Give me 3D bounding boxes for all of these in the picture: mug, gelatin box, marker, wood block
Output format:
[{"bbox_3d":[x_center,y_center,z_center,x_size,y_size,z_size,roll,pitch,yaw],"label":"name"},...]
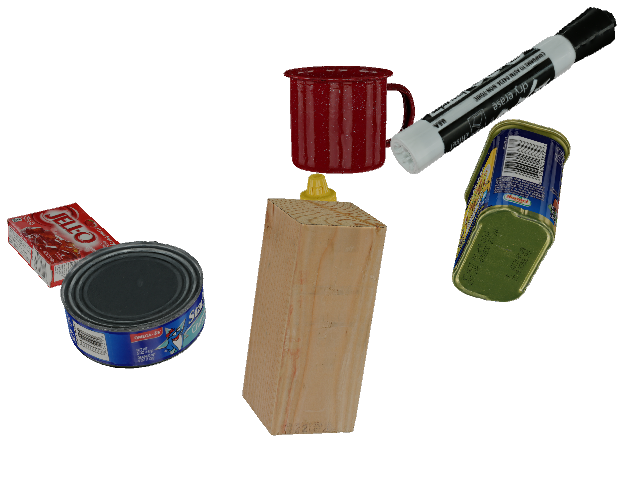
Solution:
[{"bbox_3d":[0.027,-0.105,0.918,0.117,0.081,0.093,-7,16,-22],"label":"mug"},{"bbox_3d":[-0.240,0.002,0.996,0.073,0.030,0.089,-17,40,-37],"label":"gelatin box"},{"bbox_3d":[0.083,-0.068,0.467,0.121,0.020,0.020,-34,11,-16],"label":"marker"},{"bbox_3d":[-0.008,0.072,1.019,0.090,0.206,0.091,2,16,-23],"label":"wood block"}]

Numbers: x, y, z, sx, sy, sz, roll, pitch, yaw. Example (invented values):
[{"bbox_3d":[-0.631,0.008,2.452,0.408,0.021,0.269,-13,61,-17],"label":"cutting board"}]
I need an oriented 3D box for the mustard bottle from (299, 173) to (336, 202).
[{"bbox_3d":[0.002,0.017,1.216,0.096,0.192,0.058,-6,23,-3],"label":"mustard bottle"}]

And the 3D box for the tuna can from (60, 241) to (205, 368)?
[{"bbox_3d":[-0.113,0.039,0.653,0.086,0.034,0.086,-1,36,1],"label":"tuna can"}]

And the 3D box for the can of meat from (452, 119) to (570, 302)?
[{"bbox_3d":[0.131,-0.018,0.739,0.057,0.084,0.102,17,-39,1],"label":"can of meat"}]
